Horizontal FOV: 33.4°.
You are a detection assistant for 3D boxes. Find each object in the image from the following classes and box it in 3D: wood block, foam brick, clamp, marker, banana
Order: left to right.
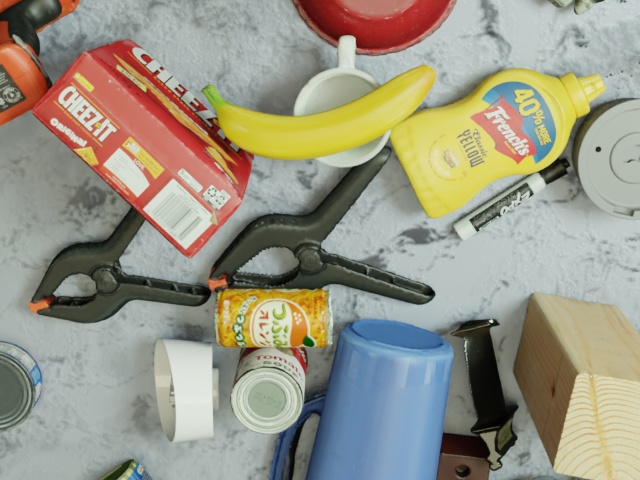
[{"bbox_3d":[-0.191,0.039,1.016,0.171,0.039,0.120,-29,97,13],"label":"clamp"},{"bbox_3d":[-0.007,0.001,0.998,0.210,0.036,0.164,-9,113,6],"label":"clamp"},{"bbox_3d":[0.000,-0.103,0.892,0.198,0.037,0.069,-5,106,4],"label":"banana"},{"bbox_3d":[0.135,0.237,1.055,0.053,0.051,0.078,6,105,-1],"label":"foam brick"},{"bbox_3d":[0.180,-0.040,0.996,0.121,0.020,0.020,-34,102,10],"label":"marker"},{"bbox_3d":[0.238,0.126,0.943,0.090,0.206,0.091,9,105,-1],"label":"wood block"}]

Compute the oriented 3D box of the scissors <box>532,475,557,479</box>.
[{"bbox_3d":[0.177,0.246,1.025,0.096,0.016,0.201,-48,133,-4],"label":"scissors"}]

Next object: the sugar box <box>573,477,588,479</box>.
[{"bbox_3d":[0.277,0.249,1.034,0.048,0.093,0.176,23,105,-6],"label":"sugar box"}]

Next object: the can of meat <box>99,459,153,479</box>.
[{"bbox_3d":[-0.199,0.281,1.071,0.102,0.057,0.084,-36,99,9],"label":"can of meat"}]

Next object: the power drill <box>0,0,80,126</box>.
[{"bbox_3d":[-0.290,-0.151,0.893,0.184,0.188,0.057,-28,125,9],"label":"power drill"}]

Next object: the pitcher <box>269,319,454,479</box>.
[{"bbox_3d":[0.043,0.201,1.016,0.149,0.145,0.243,7,102,-14],"label":"pitcher"}]

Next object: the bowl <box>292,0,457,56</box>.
[{"bbox_3d":[0.049,-0.239,0.927,0.162,0.055,0.162,0,105,1],"label":"bowl"}]

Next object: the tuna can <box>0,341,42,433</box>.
[{"bbox_3d":[-0.318,0.143,1.048,0.086,0.033,0.086,0,105,1],"label":"tuna can"}]

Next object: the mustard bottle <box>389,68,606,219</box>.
[{"bbox_3d":[0.165,-0.100,0.961,0.192,0.058,0.096,-25,99,7],"label":"mustard bottle"}]

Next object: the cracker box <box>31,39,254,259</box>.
[{"bbox_3d":[-0.136,-0.086,0.890,0.164,0.213,0.072,44,99,-10],"label":"cracker box"}]

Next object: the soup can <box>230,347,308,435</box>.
[{"bbox_3d":[-0.047,0.132,1.004,0.068,0.102,0.068,0,105,1],"label":"soup can"}]
